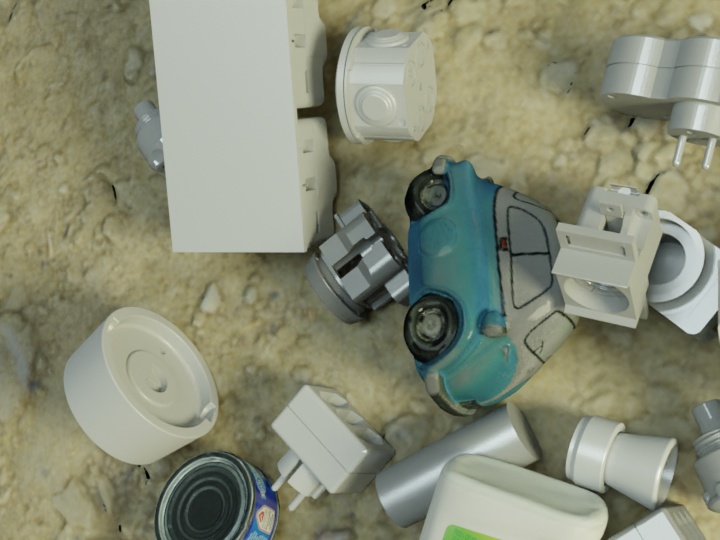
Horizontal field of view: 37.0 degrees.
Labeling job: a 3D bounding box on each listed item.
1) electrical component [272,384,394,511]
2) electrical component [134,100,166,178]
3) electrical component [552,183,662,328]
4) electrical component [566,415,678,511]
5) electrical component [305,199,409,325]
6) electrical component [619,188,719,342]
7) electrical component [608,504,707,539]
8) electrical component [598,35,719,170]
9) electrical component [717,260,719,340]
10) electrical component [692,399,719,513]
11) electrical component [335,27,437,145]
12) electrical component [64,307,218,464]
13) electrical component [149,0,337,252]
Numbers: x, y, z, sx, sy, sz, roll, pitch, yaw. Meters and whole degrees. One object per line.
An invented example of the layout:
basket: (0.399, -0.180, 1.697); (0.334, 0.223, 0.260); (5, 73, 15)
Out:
electrical component: (-0.030, 0.128, 0.730); (0.066, 0.047, 0.076); (44, 101, 25)
electrical component: (-0.154, -0.106, 0.836); (0.043, 0.043, 0.062); (-43, 64, 13)
electrical component: (0.140, -0.009, 0.597); (0.042, 0.081, 0.063); (14, 64, 27)
electrical component: (0.157, 0.114, 0.643); (0.055, 0.045, 0.045); (15, 87, 28)
electrical component: (0.000, 0.000, 0.734); (0.057, 0.058, 0.078); (-38, 67, 12)
electrical component: (0.183, -0.004, 0.646); (0.089, 0.056, 0.050); (40, 99, 26)
electrical component: (0.161, 0.175, 0.618); (0.077, 0.066, 0.047); (-36, 67, 16)
electrical component: (0.206, -0.096, 0.642); (0.138, 0.052, 0.073); (13, 87, 41)
electrical component: (0.270, 0.041, 0.563); (0.150, 0.089, 0.061); (-5, 37, 22)
electrical component: (0.212, 0.106, 0.619); (0.048, 0.048, 0.062); (-29, 63, 19)
electrical component: (0.018, -0.126, 0.736); (0.051, 0.080, 0.080); (5, 83, 21)
electrical component: (-0.161, 0.087, 0.771); (0.060, 0.108, 0.108); (-37, 67, 22)
electrical component: (-0.080, -0.109, 0.763); (0.105, 0.060, 0.186); (1, 100, 23)
